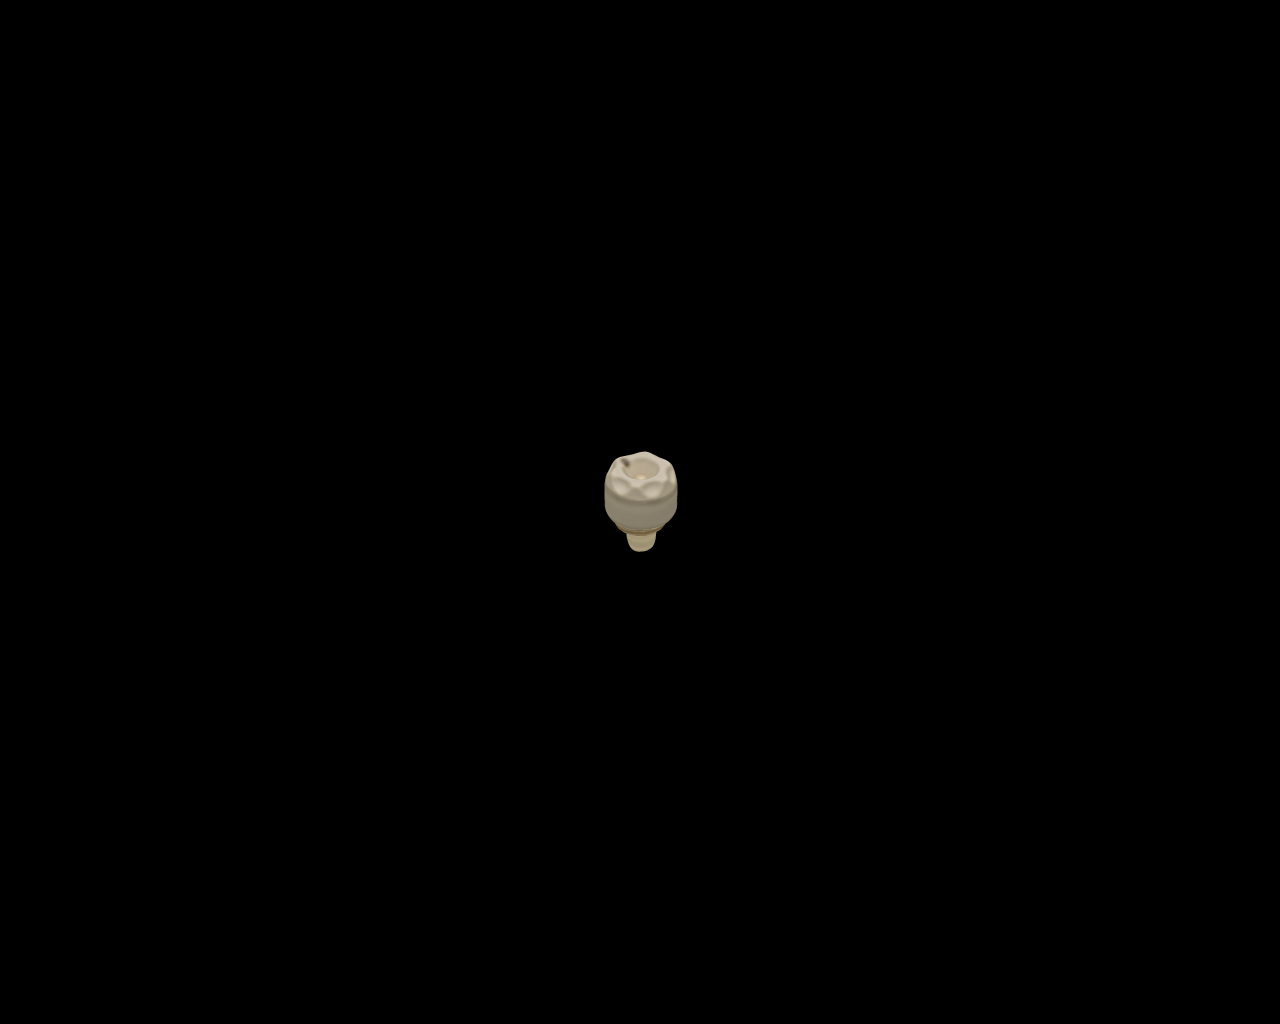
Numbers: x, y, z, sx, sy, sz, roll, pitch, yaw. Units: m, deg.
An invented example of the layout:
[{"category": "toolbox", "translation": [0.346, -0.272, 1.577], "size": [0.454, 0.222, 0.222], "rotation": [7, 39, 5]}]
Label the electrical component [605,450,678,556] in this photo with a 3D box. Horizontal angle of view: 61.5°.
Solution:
[{"category": "electrical component", "translation": [0.001, -0.003, 0.650], "size": [0.043, 0.062, 0.043], "rotation": [0, 37, 0]}]
